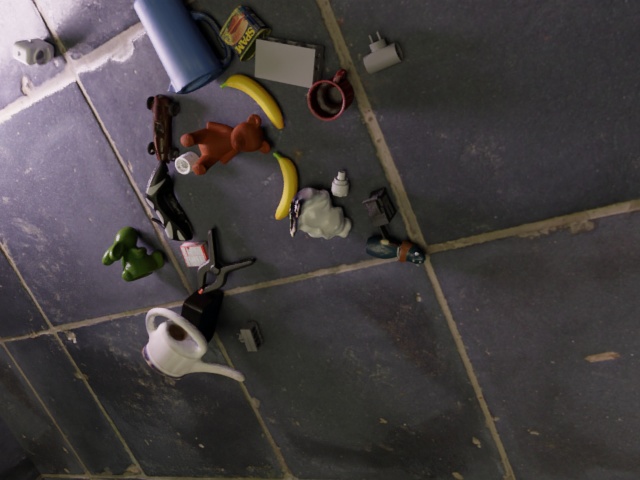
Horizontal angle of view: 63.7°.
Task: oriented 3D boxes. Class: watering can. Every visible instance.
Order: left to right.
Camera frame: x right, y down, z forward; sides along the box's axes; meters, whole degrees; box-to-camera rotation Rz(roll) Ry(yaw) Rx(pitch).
[{"bbox_3d":[-0.399,0.349,1.553,0.348,0.106,0.220,42,125,0],"label":"watering can"}]

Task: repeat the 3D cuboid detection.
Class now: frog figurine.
[{"bbox_3d":[0.004,-0.068,1.347,0.159,0.125,0.135,3,113,-17],"label":"frog figurine"}]
